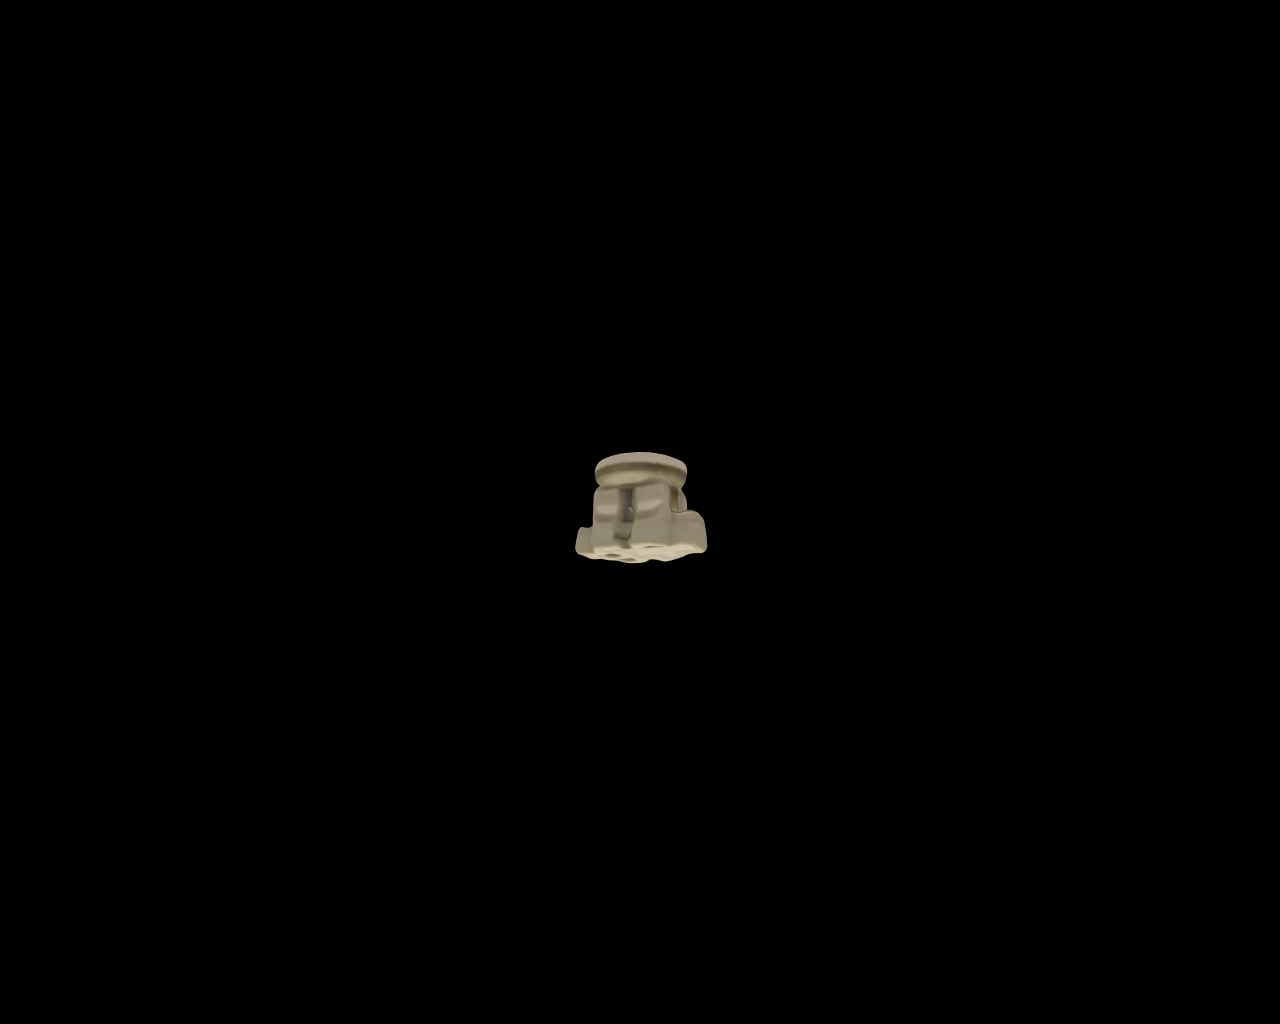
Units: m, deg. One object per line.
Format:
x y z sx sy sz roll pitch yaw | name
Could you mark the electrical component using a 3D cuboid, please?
0.001 -0.003 0.650 0.078 0.057 0.058 -6 -15 22 | electrical component
